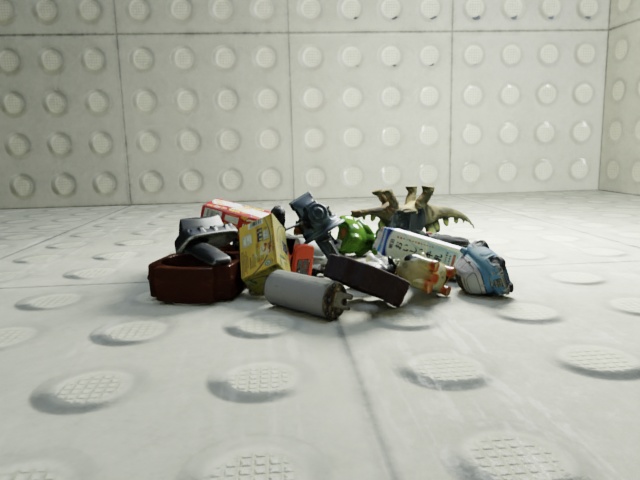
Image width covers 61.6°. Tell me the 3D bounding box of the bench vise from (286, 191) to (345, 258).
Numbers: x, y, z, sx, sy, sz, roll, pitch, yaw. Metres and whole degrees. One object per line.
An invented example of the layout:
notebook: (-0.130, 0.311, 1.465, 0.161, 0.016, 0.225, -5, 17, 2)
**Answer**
bench vise: (0.006, -0.010, 1.394, 0.129, 0.240, 0.223, -32, 1, -20)

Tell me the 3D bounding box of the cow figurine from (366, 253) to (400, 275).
cow figurine: (0.144, 0.075, 1.283, 0.098, 0.068, 0.167, 15, 22, 42)

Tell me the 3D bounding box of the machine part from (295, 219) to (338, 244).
machine part: (-0.016, -0.016, 1.624, 0.139, 0.084, 0.039, 43, 0, 14)

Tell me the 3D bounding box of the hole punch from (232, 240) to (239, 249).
hole punch: (-0.201, 0.024, 1.579, 0.142, 0.092, 0.116, -9, 8, -20)

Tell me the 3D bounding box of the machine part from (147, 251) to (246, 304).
machine part: (-0.278, 0.084, 1.248, 0.202, 0.087, 0.201, -1, 9, 10)

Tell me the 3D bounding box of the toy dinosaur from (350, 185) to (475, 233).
toy dinosaur: (0.319, -0.083, 1.782, 0.471, 0.198, 0.105, -5, 10, -19)

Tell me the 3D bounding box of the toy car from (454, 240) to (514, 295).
toy car: (0.356, 0.075, 1.205, 0.103, 0.109, 0.162, -24, 22, 3)

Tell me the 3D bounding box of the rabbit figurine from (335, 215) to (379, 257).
rabbit figurine: (0.147, -0.006, 1.624, 0.170, 0.121, 0.159, 10, -3, -26)

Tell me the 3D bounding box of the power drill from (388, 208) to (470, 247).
power drill: (0.304, -0.018, 1.562, 0.232, 0.086, 0.207, -4, -20, 28)

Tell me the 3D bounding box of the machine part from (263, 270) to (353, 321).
machine part: (-0.032, 0.109, 1.090, 0.243, 0.079, 0.079, 7, 13, 41)

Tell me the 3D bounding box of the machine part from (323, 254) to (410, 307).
machine part: (0.093, 0.082, 1.109, 0.179, 0.056, 0.179, 22, -5, 2)

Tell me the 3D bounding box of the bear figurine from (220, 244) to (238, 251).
bear figurine: (-0.264, 0.031, 1.455, 0.132, 0.120, 0.196, -5, 12, -41)

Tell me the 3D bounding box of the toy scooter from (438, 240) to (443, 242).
toy scooter: (0.291, 0.036, 1.469, 0.184, 0.075, 0.135, 16, -5, 32)

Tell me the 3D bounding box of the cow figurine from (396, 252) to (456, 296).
cow figurine: (0.233, 0.075, 1.200, 0.127, 0.085, 0.194, 20, 4, 35)

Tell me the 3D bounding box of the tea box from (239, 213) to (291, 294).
tea box: (-0.129, 0.030, 1.244, 0.098, 0.068, 0.170, -23, 45, 14)

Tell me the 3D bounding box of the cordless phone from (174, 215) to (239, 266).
cordless phone: (-0.238, 0.011, 1.244, 0.146, 0.088, 0.184, -9, 24, -41)

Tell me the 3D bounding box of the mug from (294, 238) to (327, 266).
mug: (-0.013, 0.038, 1.493, 0.107, 0.080, 0.110, 2, 6, -17)

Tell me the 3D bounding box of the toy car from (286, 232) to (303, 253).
toy car: (-0.080, 0.019, 1.617, 0.202, 0.073, 0.056, 8, 14, 42)

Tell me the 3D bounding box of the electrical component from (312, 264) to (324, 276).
electrical component: (-0.023, 0.078, 1.421, 0.094, 0.021, 0.063, -1, 10, 16)
